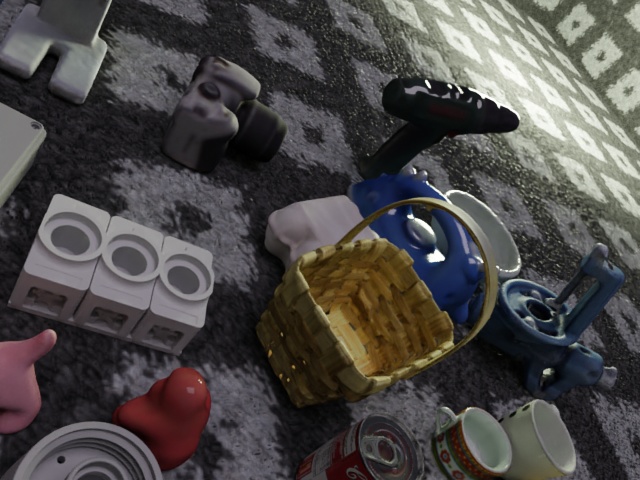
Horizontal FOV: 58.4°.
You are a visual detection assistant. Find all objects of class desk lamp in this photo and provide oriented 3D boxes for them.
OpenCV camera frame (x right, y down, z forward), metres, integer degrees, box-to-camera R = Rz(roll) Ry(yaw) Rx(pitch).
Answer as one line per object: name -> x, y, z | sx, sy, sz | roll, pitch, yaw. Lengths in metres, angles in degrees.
desk lamp -> -0.251, -0.298, 0.633 | 0.118, 0.213, 0.203 | 22, 41, -26

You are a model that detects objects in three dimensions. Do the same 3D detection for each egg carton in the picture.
egg carton -> 0.006, 0.003, 0.701 | 0.151, 0.069, 0.107 | -15, 65, -49

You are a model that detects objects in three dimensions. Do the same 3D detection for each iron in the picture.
iron -> 0.131, -0.013, 0.773 | 0.119, 0.141, 0.258 | -2, 55, -44

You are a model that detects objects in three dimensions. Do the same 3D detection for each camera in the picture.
camera -> -0.108, -0.152, 0.719 | 0.137, 0.100, 0.143 | 28, 39, -20

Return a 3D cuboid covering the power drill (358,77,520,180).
power drill -> 0.169, -0.159, 0.896 | 0.230, 0.208, 0.075 | 15, 45, -34

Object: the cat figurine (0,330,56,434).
cat figurine -> -0.233, 0.079, 0.359 | 0.128, 0.117, 0.067 | 0, 54, -43

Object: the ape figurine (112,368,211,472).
ape figurine -> -0.114, 0.130, 0.442 | 0.078, 0.092, 0.076 | 13, 46, -35

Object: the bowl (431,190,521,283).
bowl -> 0.231, 0.007, 0.904 | 0.168, 0.074, 0.167 | 25, 40, -23

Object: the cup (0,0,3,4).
cup -> -0.360, -0.237, 0.570 | 0.092, 0.094, 0.118 | 42, 36, -2

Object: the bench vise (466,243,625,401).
bench vise -> 0.341, 0.107, 0.787 | 0.208, 0.219, 0.121 | 32, 38, -15
